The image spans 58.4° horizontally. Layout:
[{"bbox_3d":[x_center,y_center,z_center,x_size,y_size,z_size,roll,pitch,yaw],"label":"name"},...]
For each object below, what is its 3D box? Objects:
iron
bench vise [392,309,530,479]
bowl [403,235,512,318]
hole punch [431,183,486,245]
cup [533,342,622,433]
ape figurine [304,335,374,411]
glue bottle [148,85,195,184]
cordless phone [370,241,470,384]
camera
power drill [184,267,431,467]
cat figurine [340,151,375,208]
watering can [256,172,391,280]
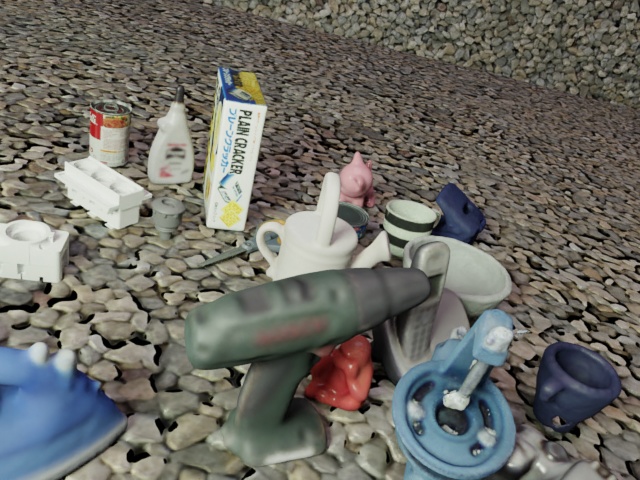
[{"bbox_3d":[-0.285,0.136,0.463,0.259,0.141,0.118,-6,36,-32],"label":"iron"},{"bbox_3d":[0.131,0.136,0.574,0.121,0.220,0.207,10,30,-8],"label":"bench vise"},{"bbox_3d":[0.196,0.067,0.864,0.167,0.075,0.167,11,30,-7],"label":"bowl"},{"bbox_3d":[0.258,-0.045,1.062,0.101,0.091,0.109,25,31,16],"label":"hole punch"},{"bbox_3d":[0.288,0.188,0.684,0.118,0.095,0.091,-10,39,-37],"label":"cup"},{"bbox_3d":[0.031,0.144,0.642,0.076,0.092,0.077,-5,36,-31],"label":"ape figurine"},{"bbox_3d":[-0.246,-0.178,0.970,0.078,0.173,0.037,-9,38,-35],"label":"glue bottle"},{"bbox_3d":[0.144,0.080,0.707,0.148,0.185,0.093,-15,41,-41],"label":"cordless phone"},{"bbox_3d":[0.205,0.254,0.530,0.137,0.101,0.142,-15,42,-41],"label":"camera"},{"bbox_3d":[-0.018,0.116,0.551,0.230,0.208,0.075,-1,34,-26],"label":"power drill"},{"bbox_3d":[0.069,-0.108,1.053,0.067,0.118,0.128,23,31,14],"label":"cat figurine"},{"bbox_3d":[0.007,0.002,0.767,0.173,0.194,0.100,1,33,-23],"label":"watering can"}]
